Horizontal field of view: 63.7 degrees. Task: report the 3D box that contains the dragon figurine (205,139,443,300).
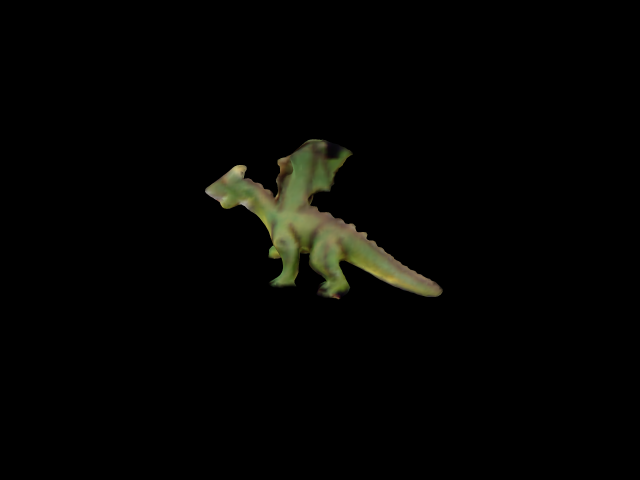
[{"bbox_3d":[0.003,-0.043,0.850,0.410,0.239,0.124,6,20,16],"label":"dragon figurine"}]
